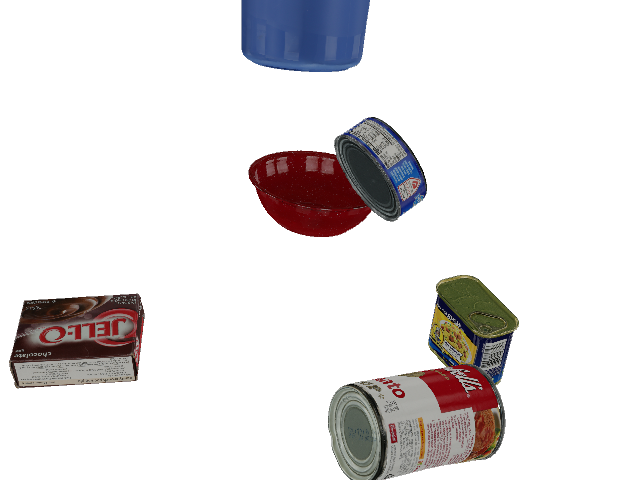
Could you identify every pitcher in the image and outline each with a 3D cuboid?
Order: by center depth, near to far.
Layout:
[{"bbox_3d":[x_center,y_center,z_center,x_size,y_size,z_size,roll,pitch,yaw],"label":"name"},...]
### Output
[{"bbox_3d":[-0.002,-0.269,0.904,0.145,0.243,0.149,6,18,7],"label":"pitcher"}]

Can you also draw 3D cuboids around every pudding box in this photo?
[{"bbox_3d":[-0.223,0.092,0.987,0.113,0.039,0.090,-5,34,-2],"label":"pudding box"}]

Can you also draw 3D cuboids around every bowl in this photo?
[{"bbox_3d":[-0.006,-0.048,1.234,0.162,0.055,0.162,7,27,-4],"label":"bowl"}]

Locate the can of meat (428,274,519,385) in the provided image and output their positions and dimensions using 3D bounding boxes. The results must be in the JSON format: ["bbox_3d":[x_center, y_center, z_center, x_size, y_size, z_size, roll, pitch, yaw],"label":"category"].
[{"bbox_3d":[0.165,0.102,1.175,0.057,0.084,0.102,-13,40,-26],"label":"can of meat"}]

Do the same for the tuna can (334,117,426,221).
[{"bbox_3d":[0.051,-0.060,0.897,0.033,0.086,0.086,-35,10,-15],"label":"tuna can"}]

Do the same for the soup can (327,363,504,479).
[{"bbox_3d":[0.064,0.124,0.725,0.102,0.068,0.069,-5,2,-31],"label":"soup can"}]
